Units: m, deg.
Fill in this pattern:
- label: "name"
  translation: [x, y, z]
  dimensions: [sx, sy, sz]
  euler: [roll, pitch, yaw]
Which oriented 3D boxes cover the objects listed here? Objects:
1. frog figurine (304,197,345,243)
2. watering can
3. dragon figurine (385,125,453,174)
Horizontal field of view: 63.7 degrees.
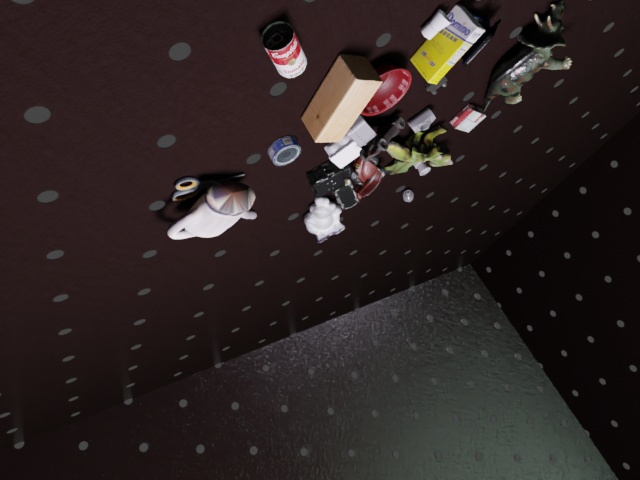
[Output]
- label: "frog figurine"
  translation: [0.005, -0.090, 1.795]
  dimensions: [0.137, 0.125, 0.156]
  euler: [-16, 121, 13]
- label: "watering can"
  translation: [-0.259, -0.084, 1.432]
  dimensions: [0.221, 0.104, 0.351]
  euler: [-36, 171, 39]
- label: "dragon figurine"
  translation: [0.294, -0.277, 1.735]
  dimensions: [0.411, 0.124, 0.238]
  euler: [-6, 158, -25]
